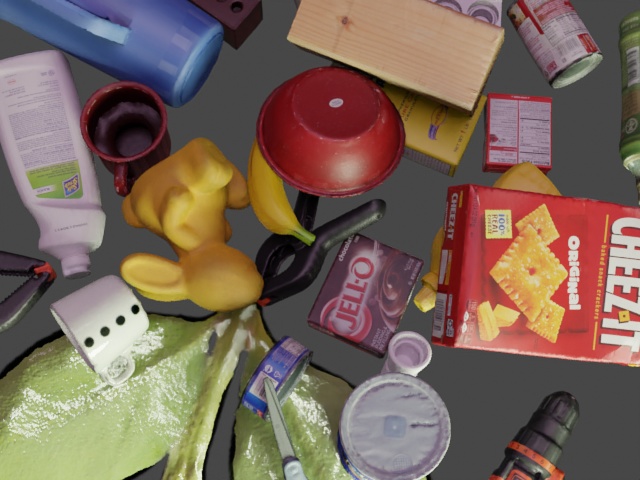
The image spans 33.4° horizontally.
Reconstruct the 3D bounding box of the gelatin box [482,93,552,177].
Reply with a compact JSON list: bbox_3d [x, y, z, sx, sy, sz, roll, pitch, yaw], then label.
[{"bbox_3d":[0.220,-0.117,1.192,0.073,0.030,0.089,4,74,0],"label":"gelatin box"}]

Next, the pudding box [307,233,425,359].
[{"bbox_3d":[0.049,0.058,1.136,0.090,0.039,0.113,23,74,8],"label":"pudding box"}]

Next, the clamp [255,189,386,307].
[{"bbox_3d":[-0.007,0.001,1.134,0.120,0.039,0.171,21,78,45],"label":"clamp"}]

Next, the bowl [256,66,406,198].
[{"bbox_3d":[0.014,-0.127,1.121,0.162,0.055,0.162,2,62,-5],"label":"bowl"}]

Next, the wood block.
[{"bbox_3d":[0.083,-0.213,1.131,0.206,0.090,0.091,23,96,8],"label":"wood block"}]

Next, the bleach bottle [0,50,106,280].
[{"bbox_3d":[-0.298,-0.078,1.166,0.102,0.068,0.251,-14,76,-3],"label":"bleach bottle"}]

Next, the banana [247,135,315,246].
[{"bbox_3d":[-0.045,-0.078,1.151,0.069,0.037,0.198,14,52,-24],"label":"banana"}]

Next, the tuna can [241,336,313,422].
[{"bbox_3d":[-0.044,0.141,1.088,0.034,0.086,0.086,33,76,11],"label":"tuna can"}]

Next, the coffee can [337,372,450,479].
[{"bbox_3d":[0.068,0.191,1.044,0.103,0.140,0.103,0,74,0],"label":"coffee can"}]

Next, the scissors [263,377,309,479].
[{"bbox_3d":[-0.009,0.231,1.059,0.096,0.016,0.202,-2,99,-14],"label":"scissors"}]

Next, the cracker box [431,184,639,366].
[{"bbox_3d":[0.230,0.037,1.082,0.213,0.072,0.164,7,88,-13],"label":"cracker box"}]

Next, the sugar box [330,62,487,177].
[{"bbox_3d":[0.087,-0.148,1.193,0.176,0.048,0.093,23,75,5],"label":"sugar box"}]

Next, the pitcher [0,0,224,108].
[{"bbox_3d":[-0.235,-0.247,1.170,0.243,0.145,0.149,30,59,3],"label":"pitcher"}]

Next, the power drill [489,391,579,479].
[{"bbox_3d":[0.261,0.269,1.066,0.188,0.057,0.184,33,80,12],"label":"power drill"}]

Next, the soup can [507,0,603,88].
[{"bbox_3d":[0.265,-0.232,1.206,0.068,0.068,0.102,-25,76,-7],"label":"soup can"}]

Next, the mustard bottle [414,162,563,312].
[{"bbox_3d":[0.177,0.010,1.138,0.191,0.058,0.096,-40,98,-10],"label":"mustard bottle"}]

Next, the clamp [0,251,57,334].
[{"bbox_3d":[-0.383,0.076,1.134,0.210,0.036,0.164,-13,74,-4],"label":"clamp"}]

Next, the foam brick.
[{"bbox_3d":[-0.111,-0.268,1.226,0.078,0.051,0.053,36,77,10],"label":"foam brick"}]

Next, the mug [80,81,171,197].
[{"bbox_3d":[-0.208,-0.103,1.162,0.093,0.081,0.117,0,73,0],"label":"mug"}]
